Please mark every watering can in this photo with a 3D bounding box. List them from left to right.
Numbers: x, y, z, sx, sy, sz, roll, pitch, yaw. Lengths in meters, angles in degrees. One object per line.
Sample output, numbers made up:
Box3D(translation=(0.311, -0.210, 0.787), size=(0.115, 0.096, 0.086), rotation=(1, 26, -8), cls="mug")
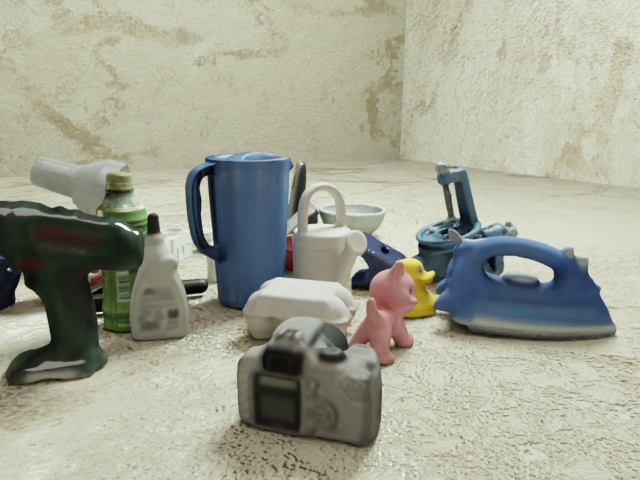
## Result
Box3D(translation=(0.010, 0.003, 0.939), size=(0.172, 0.194, 0.101), rotation=(9, 15, 31), cls="watering can")

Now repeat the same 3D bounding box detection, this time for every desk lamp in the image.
Box3D(translation=(-0.472, -0.054, 1.111), size=(0.203, 0.213, 0.118), rotation=(0, 13, -2), cls="desk lamp")

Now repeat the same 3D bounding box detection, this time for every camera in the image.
Box3D(translation=(0.001, 0.129, 0.601), size=(0.143, 0.101, 0.137), rotation=(5, 14, 17), cls="camera")

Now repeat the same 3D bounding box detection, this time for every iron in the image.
Box3D(translation=(0.299, 0.059, 0.832), size=(0.258, 0.141, 0.119), rotation=(4, 13, 12), cls="iron")

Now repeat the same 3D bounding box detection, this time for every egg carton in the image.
Box3D(translation=(-0.026, 0.099, 0.800), size=(0.150, 0.069, 0.107), rotation=(4, 13, 12), cls="egg carton")

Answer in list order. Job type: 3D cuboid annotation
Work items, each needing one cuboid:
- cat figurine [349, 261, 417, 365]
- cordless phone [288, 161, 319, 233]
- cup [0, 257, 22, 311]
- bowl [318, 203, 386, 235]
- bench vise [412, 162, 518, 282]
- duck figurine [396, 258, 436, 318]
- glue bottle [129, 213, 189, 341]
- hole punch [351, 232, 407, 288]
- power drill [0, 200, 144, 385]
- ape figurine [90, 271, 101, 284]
Box3D(translation=(0.088, 0.086, 0.758), size=(0.067, 0.118, 0.128), rotation=(8, 15, 28), cls="cat figurine")
Box3D(translation=(-0.051, -0.092, 1.366), size=(0.094, 0.185, 0.147), rotation=(-2, 14, -13), cls="cordless phone")
Box3D(translation=(-0.490, 0.062, 0.874), size=(0.117, 0.095, 0.092), rotation=(9, 15, 31), cls="cup")
Box3D(translation=(0.079, -0.043, 1.407), size=(0.167, 0.075, 0.167), rotation=(1, 13, 0), cls="bowl")
Box3D(translation=(0.266, -0.037, 1.071), size=(0.208, 0.220, 0.121), rotation=(-8, 16, -34), cls="bench vise")
Box3D(translation=(0.132, 0.071, 0.895), size=(0.104, 0.086, 0.077), rotation=(1, 13, 1), cls="duck figurine")
Box3D(translation=(-0.219, 0.049, 0.774), size=(0.078, 0.173, 0.037), rotation=(-2, 13, -11), cls="glue bottle")
Box3D(translation=(0.108, 0.036, 1.032), size=(0.101, 0.091, 0.109), rotation=(4, 13, 13), cls="hole punch")
Box3D(translation=(-0.321, 0.055, 0.665), size=(0.230, 0.208, 0.075), rotation=(-4, 14, -19), cls="power drill")
Box3D(translation=(-0.394, 0.036, 0.998), size=(0.076, 0.092, 0.077), rotation=(-2, 13, -12), cls="ape figurine")
